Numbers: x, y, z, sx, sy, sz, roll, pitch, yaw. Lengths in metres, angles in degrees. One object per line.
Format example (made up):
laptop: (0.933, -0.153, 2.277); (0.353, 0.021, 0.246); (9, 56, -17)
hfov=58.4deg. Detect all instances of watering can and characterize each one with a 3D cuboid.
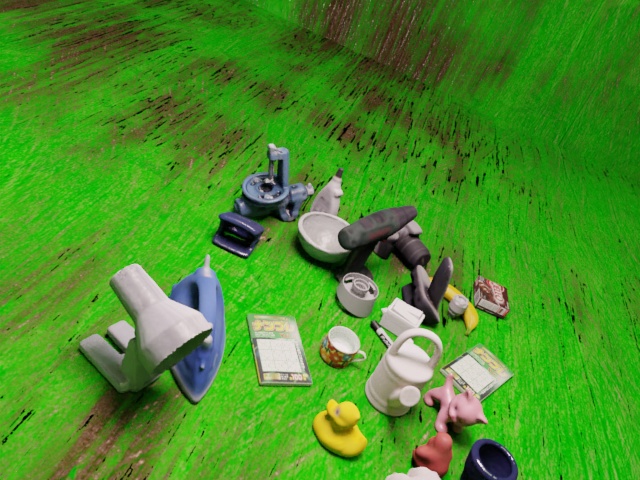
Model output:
watering can: (0.171, 0.252, 1.112); (0.101, 0.194, 0.172); (8, 37, -22)

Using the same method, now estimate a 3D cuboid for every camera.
camera: (0.233, 0.009, 1.563); (0.144, 0.101, 0.136); (-5, 43, -36)

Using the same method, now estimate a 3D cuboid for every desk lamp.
desk lamp: (-0.291, 0.156, 0.944); (0.203, 0.213, 0.118); (37, 36, 18)

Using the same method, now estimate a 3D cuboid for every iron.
iron: (-0.217, 0.153, 1.056); (0.119, 0.141, 0.258); (9, 37, -22)

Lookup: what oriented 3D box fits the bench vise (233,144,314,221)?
bench vise: (-0.108, -0.155, 1.470); (0.121, 0.219, 0.208); (42, 38, 25)

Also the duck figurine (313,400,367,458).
duck figurine: (0.045, 0.330, 1.026); (0.104, 0.086, 0.078); (36, 36, 17)

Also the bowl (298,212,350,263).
bowl: (0.013, 0.005, 1.457); (0.168, 0.074, 0.167); (16, 35, -11)

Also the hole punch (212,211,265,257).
hole punch: (-0.191, -0.030, 1.366); (0.108, 0.091, 0.101); (25, 34, 1)

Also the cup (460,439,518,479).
cup: (0.305, 0.434, 1.035); (0.092, 0.095, 0.117); (-4, 43, -35)

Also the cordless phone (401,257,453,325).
cordless phone: (0.277, 0.099, 1.392); (0.094, 0.185, 0.147); (15, 35, -13)

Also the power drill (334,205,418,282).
power drill: (0.123, 0.012, 1.395); (0.230, 0.208, 0.075); (-14, 49, -42)

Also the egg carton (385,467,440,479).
egg carton: (0.172, 0.455, 0.949); (0.107, 0.069, 0.150); (-1, 41, -32)

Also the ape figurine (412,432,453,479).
ape figurine: (0.214, 0.387, 1.047); (0.078, 0.092, 0.076); (14, 35, -14)

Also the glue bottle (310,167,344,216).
glue bottle: (0.030, -0.123, 1.552); (0.037, 0.173, 0.078); (-17, 51, -44)

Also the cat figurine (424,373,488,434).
cat figurine: (0.275, 0.327, 1.142); (0.067, 0.117, 0.127); (7, 38, -24)
